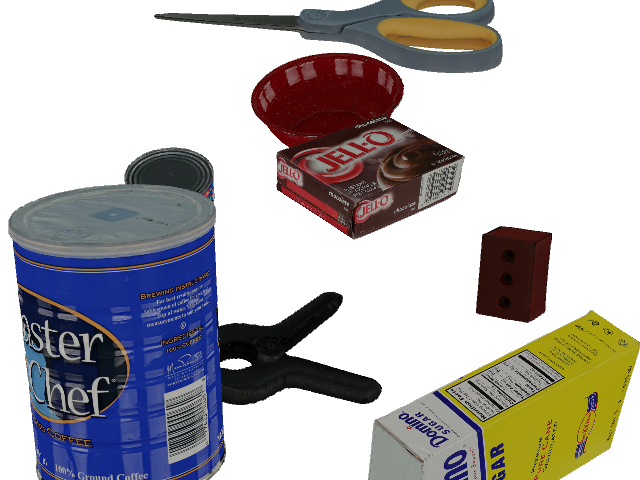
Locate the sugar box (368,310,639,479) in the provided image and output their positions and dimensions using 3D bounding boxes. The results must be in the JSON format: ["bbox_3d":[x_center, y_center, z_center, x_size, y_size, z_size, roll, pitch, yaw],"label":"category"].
[{"bbox_3d":[0.107,0.115,0.623,0.175,0.093,0.048,-24,42,-33],"label":"sugar box"}]

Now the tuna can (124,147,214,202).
[{"bbox_3d":[-0.146,-0.051,1.036,0.086,0.034,0.086,0,43,-1],"label":"tuna can"}]

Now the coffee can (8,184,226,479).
[{"bbox_3d":[-0.103,0.051,0.556,0.103,0.140,0.103,-1,19,0],"label":"coffee can"}]

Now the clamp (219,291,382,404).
[{"bbox_3d":[-0.040,0.093,0.916,0.171,0.039,0.120,1,38,-12],"label":"clamp"}]

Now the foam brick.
[{"bbox_3d":[0.178,0.031,0.983,0.053,0.078,0.051,9,15,28],"label":"foam brick"}]

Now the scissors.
[{"bbox_3d":[0.013,-0.133,0.621,0.202,0.016,0.096,15,41,21],"label":"scissors"}]

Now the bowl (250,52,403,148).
[{"bbox_3d":[0.009,-0.136,1.137,0.162,0.055,0.162,-4,40,3],"label":"bowl"}]

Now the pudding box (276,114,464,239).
[{"bbox_3d":[0.037,-0.050,0.800,0.113,0.039,0.090,-21,41,-35],"label":"pudding box"}]
